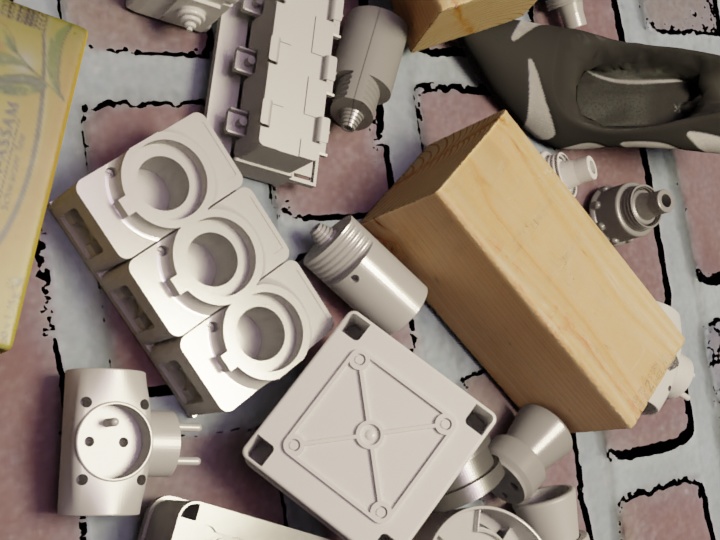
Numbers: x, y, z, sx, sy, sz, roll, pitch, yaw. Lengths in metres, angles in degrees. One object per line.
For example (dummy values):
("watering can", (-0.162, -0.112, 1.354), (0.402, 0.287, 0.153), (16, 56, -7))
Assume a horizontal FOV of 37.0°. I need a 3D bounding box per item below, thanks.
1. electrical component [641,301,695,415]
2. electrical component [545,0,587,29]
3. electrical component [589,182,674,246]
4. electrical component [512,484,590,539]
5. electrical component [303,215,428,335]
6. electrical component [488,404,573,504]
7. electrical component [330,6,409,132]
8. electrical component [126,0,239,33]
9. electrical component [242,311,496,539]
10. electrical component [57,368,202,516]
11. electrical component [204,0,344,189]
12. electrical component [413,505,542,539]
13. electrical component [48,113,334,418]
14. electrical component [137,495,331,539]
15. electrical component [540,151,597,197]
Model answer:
("electrical component", (0.224, 0.073, 0.811), (0.079, 0.043, 0.077), (29, 67, -24))
("electrical component", (0.158, -0.216, 0.826), (0.048, 0.048, 0.062), (-24, 100, -33))
("electrical component", (0.208, -0.046, 0.813), (0.048, 0.062, 0.048), (7, 77, -31))
("electrical component", (0.133, 0.180, 0.734), (0.045, 0.045, 0.055), (-16, 90, -33))
("electrical component", (0.000, 0.000, 0.687), (0.081, 0.043, 0.043), (43, 62, -18))
("electrical component", (0.111, 0.125, 0.731), (0.055, 0.045, 0.045), (-41, 103, -31))
("electrical component", (0.002, -0.129, 0.713), (0.043, 0.043, 0.081), (25, 68, -26))
("electrical component", (-0.106, -0.191, 0.647), (0.061, 0.062, 0.096), (12, 75, -29))
("electrical component", (0.005, 0.099, 0.629), (0.109, 0.056, 0.108), (36, 78, 8))
("electrical component", (-0.124, 0.095, 0.592), (0.079, 0.044, 0.077), (7, 77, -30))
("electrical component", (-0.050, -0.121, 0.668), (0.079, 0.063, 0.121), (14, 74, -29))
("electrical component", (0.074, 0.200, 0.682), (0.099, 0.064, 0.099), (6, 78, -31))
("electrical component", (-0.094, -0.002, 0.619), (0.089, 0.062, 0.150), (-38, 101, -31))
("electrical component", (-0.071, 0.177, 0.601), (0.113, 0.057, 0.078), (23, 70, -26))
("electrical component", (0.138, -0.065, 0.770), (0.048, 0.062, 0.048), (32, 50, -49))
